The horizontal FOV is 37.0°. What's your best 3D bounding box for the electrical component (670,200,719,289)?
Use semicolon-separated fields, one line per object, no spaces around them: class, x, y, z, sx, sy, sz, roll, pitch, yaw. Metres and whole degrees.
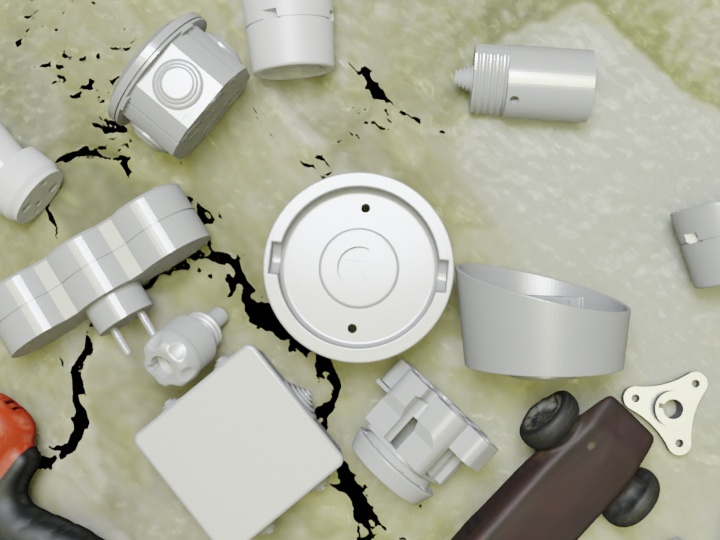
electrical component;0.216;-0.018;0.633;0.055;0.055;0.047;-15;90;1

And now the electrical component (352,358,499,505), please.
electrical component;0.033;0.098;0.627;0.057;0.058;0.078;-48;57;2

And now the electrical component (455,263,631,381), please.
electrical component;0.104;0.029;0.613;0.099;0.099;0.064;0;93;2

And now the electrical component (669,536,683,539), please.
electrical component;0.171;0.210;0.623;0.083;0.047;0.075;-27;86;0

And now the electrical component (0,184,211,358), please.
electrical component;-0.149;0.015;0.643;0.138;0.052;0.073;-32;87;0

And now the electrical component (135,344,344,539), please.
electrical component;-0.069;0.104;0.637;0.100;0.048;0.099;-39;86;-1

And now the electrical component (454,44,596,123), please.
electrical component;0.097;-0.113;0.647;0.081;0.043;0.043;4;87;2

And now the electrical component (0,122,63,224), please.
electrical component;-0.216;-0.061;0.654;0.055;0.045;0.045;37;88;3

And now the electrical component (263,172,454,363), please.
electrical component;0.000;0.000;0.635;0.108;0.060;0.108;0;87;2

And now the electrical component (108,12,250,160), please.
electrical component;-0.106;-0.108;0.636;0.051;0.080;0.080;40;88;-2

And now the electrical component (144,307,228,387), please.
electrical component;-0.100;0.042;0.639;0.035;0.061;0.035;15;124;23

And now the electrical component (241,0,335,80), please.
electrical component;-0.042;-0.143;0.649;0.055;0.055;0.047;-5;90;2
